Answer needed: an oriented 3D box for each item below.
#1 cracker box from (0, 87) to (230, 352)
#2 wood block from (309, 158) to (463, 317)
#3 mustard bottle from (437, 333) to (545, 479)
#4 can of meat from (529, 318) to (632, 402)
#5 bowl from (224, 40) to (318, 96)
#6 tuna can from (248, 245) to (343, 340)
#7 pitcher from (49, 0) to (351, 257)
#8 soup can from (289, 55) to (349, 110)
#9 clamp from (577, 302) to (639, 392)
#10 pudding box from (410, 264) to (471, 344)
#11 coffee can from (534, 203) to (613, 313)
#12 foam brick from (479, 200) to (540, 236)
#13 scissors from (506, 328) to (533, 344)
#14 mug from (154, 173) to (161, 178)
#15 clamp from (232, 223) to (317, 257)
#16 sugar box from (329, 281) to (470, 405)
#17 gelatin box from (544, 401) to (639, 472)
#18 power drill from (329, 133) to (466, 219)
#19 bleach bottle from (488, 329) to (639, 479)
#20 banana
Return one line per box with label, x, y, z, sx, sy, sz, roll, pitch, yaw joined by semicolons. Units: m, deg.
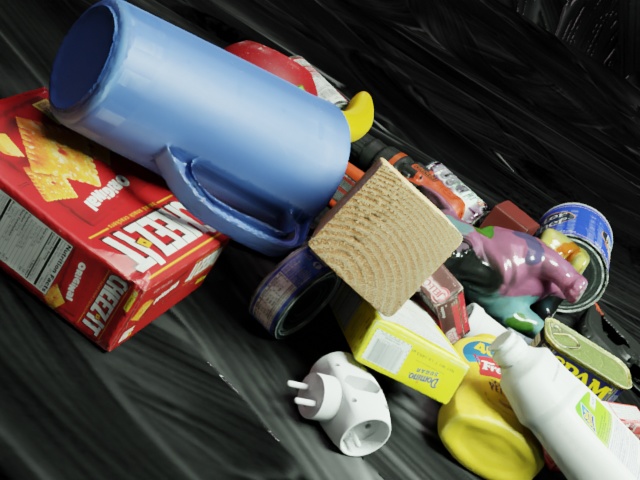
cracker box;-0.197;-0.026;0.854;0.214;0.072;0.164;37;24;6
wood block;0.056;-0.009;0.933;0.090;0.091;0.206;43;6;-2
mustard bottle;0.156;0.141;0.991;0.096;0.058;0.191;31;24;-8
can of meat;0.243;0.141;1.065;0.102;0.084;0.057;32;25;-4
bowl;-0.062;-0.192;1.272;0.162;0.055;0.162;26;-1;0
tuna can;-0.019;0.045;0.921;0.034;0.086;0.086;44;26;18
pitcher;-0.098;-0.094;0.892;0.242;0.145;0.149;24;3;-40
soup can;-0.014;-0.180;1.367;0.068;0.069;0.102;-2;42;-52
clamp;0.364;0.151;1.252;0.164;0.036;0.210;25;26;-19
pudding box;0.103;0.043;1.078;0.114;0.039;0.090;53;-10;35
coffee can;0.318;0.020;1.359;0.103;0.103;0.140;35;25;4
foam brick;0.223;-0.002;1.315;0.053;0.078;0.051;42;27;17
scissors;0.217;0.104;1.130;0.201;0.016;0.096;33;-18;-4
mug;-0.188;-0.092;0.983;0.117;0.093;0.081;1;32;3
clamp;-0.007;0.001;1.077;0.171;0.039;0.120;26;30;-10
sugar box;0.064;0.081;0.955;0.093;0.048;0.176;29;6;-12
gelatin box;0.261;0.188;1.012;0.089;0.073;0.030;14;32;-38
power drill;0.068;-0.072;1.280;0.185;0.057;0.187;37;25;23
bleach bottle;0.236;0.177;0.927;0.251;0.068;0.102;50;24;-6
banana;0.029;-0.148;1.266;0.197;0.037;0.069;-10;88;-66
